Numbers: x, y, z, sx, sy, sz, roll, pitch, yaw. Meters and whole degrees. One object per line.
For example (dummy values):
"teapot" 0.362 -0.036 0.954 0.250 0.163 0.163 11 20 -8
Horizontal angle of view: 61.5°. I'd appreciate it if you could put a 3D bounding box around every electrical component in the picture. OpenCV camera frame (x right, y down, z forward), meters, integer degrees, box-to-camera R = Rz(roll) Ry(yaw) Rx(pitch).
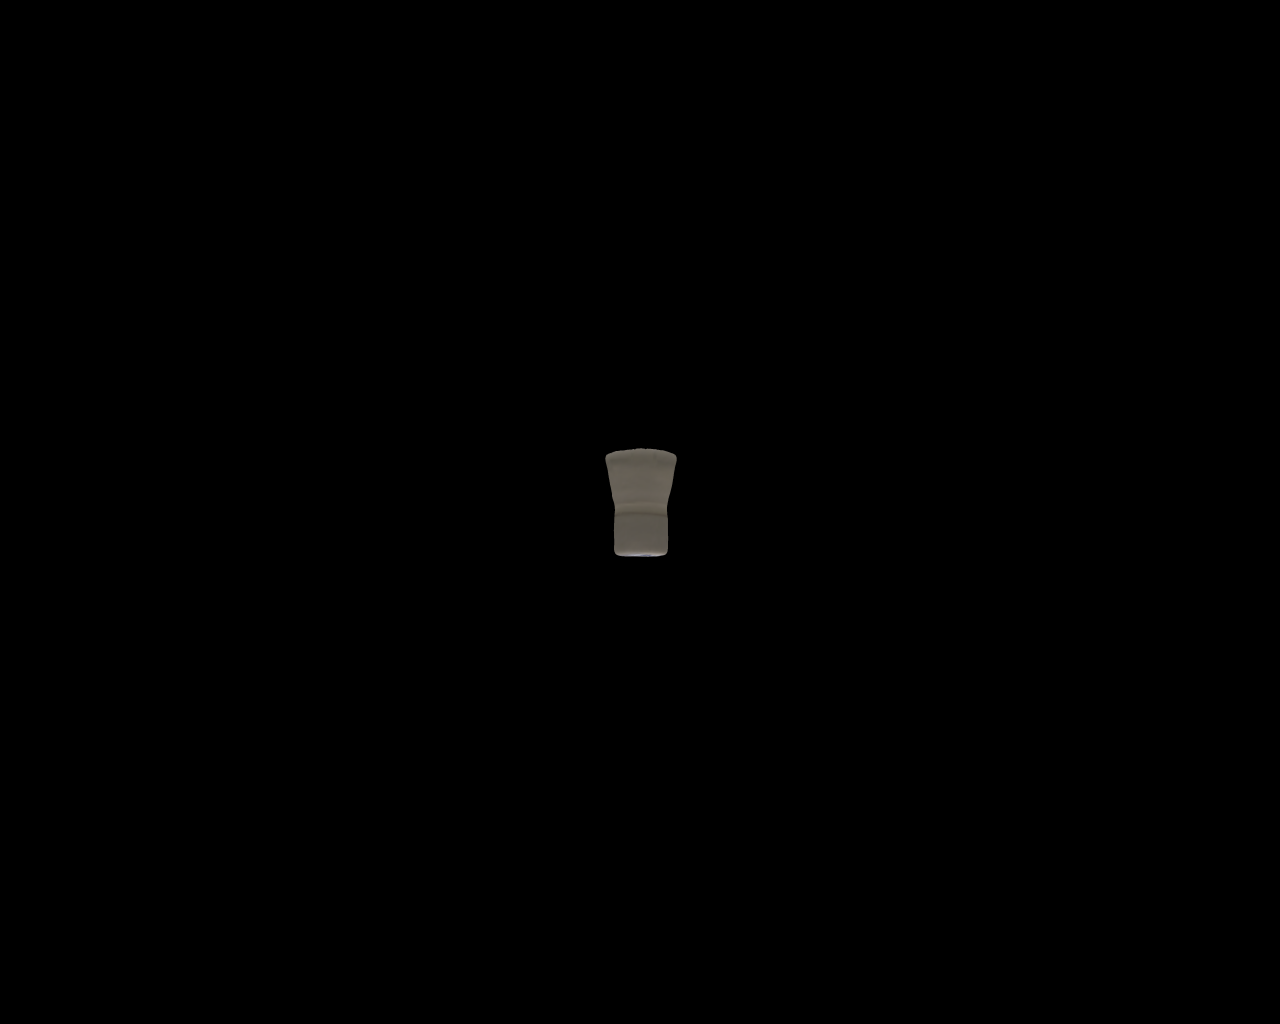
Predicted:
"electrical component" 0.001 -0.003 0.650 0.044 0.065 0.044 0 -6 0
